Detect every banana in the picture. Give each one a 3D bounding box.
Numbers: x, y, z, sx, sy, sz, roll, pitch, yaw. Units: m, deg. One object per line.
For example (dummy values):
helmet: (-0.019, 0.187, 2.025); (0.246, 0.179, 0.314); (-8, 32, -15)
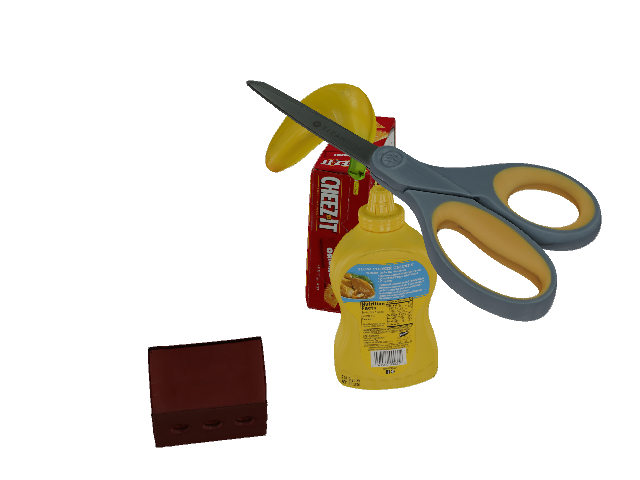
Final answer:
banana: (-0.001, -0.084, 0.801); (0.037, 0.069, 0.198); (31, -5, -18)

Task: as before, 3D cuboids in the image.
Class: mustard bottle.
mustard bottle: (0.057, 0.041, 0.964); (0.096, 0.192, 0.058); (-4, 26, -1)

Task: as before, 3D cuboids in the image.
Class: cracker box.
cracker box: (0.036, -0.036, 1.203); (0.072, 0.164, 0.213); (6, 23, 10)

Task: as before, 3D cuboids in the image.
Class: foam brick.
foam brick: (-0.076, 0.103, 0.722); (0.078, 0.051, 0.053); (-5, -36, -8)

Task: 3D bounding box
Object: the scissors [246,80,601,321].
scissors: (0.055, -0.039, 0.528); (0.096, 0.016, 0.202); (-26, 54, -21)
